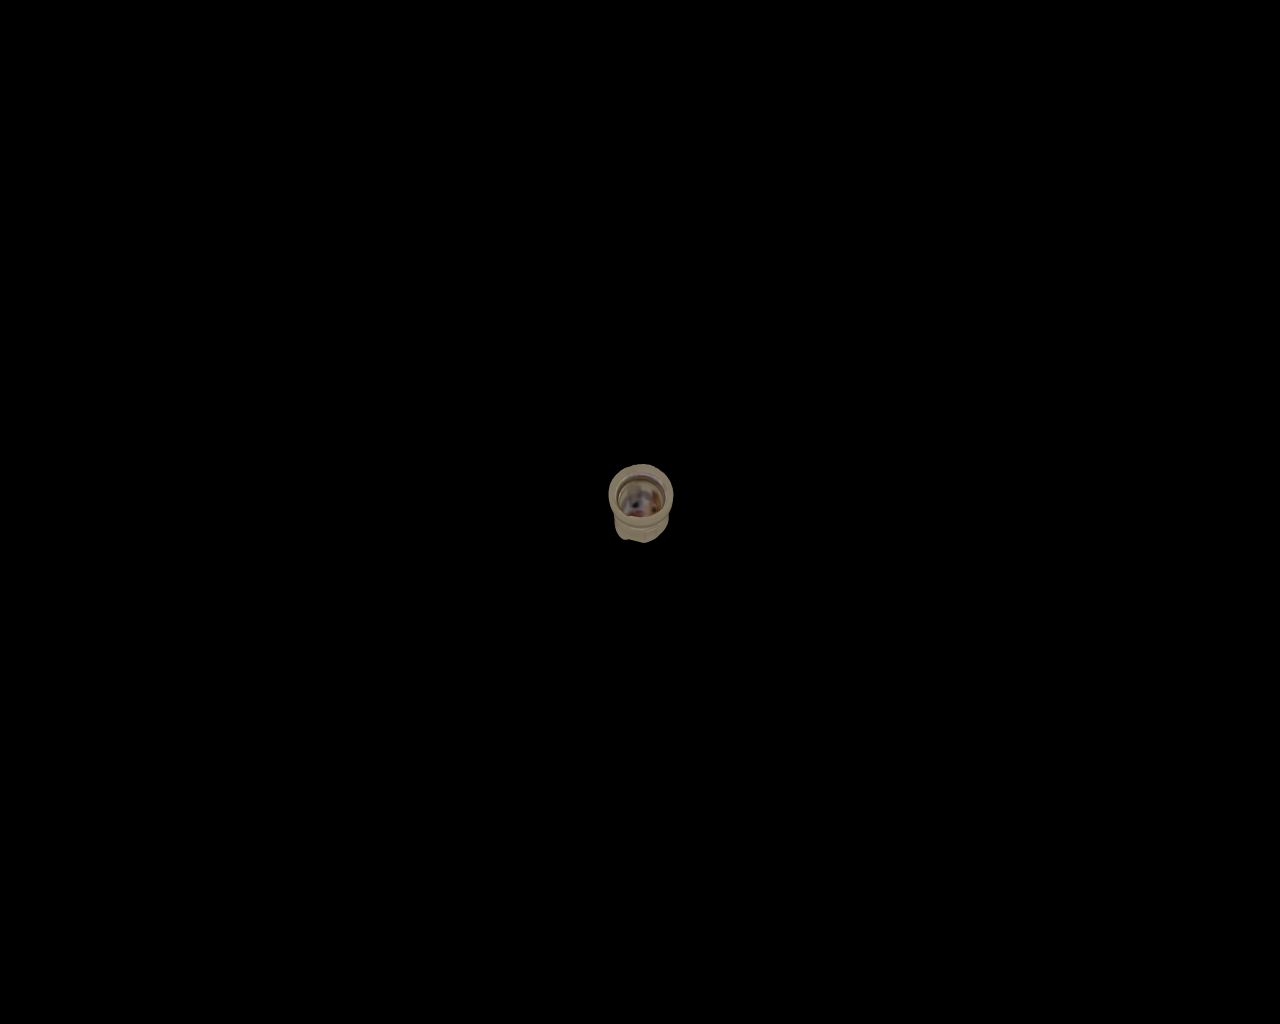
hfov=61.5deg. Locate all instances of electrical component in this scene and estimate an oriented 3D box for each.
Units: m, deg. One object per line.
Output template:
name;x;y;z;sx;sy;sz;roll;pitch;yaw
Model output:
electrical component;0.001;-0.003;0.650;0.040;0.040;0.046;0;-26;0
